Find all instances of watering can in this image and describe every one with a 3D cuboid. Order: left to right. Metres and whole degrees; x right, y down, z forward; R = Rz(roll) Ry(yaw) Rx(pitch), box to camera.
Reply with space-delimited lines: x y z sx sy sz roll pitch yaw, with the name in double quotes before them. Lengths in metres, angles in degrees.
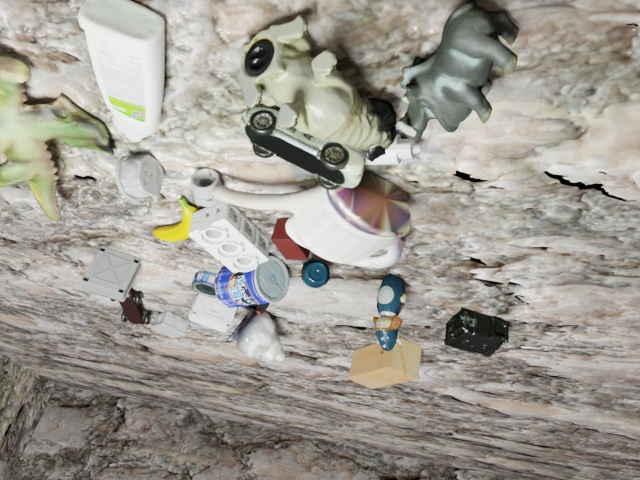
"watering can" 0.003 -0.044 0.865 0.346 0.106 0.220 25 -33 -17

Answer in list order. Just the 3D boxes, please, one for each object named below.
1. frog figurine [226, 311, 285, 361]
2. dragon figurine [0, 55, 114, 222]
"frog figurine" -0.154 0.275 1.410 0.159 0.121 0.140 39 26 -3
"dragon figurine" -0.484 -0.163 0.907 0.242 0.125 0.401 -2 -33 12
